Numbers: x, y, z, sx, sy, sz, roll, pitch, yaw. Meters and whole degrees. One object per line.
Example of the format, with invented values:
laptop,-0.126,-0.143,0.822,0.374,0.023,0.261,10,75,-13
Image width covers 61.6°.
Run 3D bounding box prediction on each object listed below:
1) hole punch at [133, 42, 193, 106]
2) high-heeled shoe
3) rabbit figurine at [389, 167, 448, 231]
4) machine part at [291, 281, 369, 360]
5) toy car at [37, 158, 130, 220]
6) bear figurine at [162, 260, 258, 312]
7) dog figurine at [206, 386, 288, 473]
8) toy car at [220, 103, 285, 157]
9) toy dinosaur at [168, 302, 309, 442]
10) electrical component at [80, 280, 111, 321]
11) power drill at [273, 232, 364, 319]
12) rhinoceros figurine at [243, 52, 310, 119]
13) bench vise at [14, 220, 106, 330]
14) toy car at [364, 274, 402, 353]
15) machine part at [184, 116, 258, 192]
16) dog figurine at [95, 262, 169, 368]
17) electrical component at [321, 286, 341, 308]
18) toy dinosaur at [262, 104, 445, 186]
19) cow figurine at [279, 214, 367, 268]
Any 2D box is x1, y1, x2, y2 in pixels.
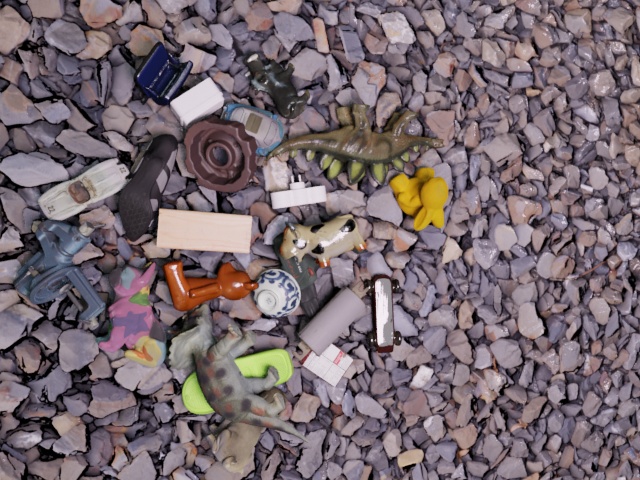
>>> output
hole punch,-0.342,-0.360,1.204,0.092,0.116,0.142,29,83,-2
high-heeled shoe,-0.390,-0.124,1.245,0.086,0.145,0.248,23,115,-2
rabbit figurine,0.260,-0.106,1.350,0.122,0.173,0.162,-5,89,-19
machine part,0.029,0.195,1.297,0.243,0.079,0.079,-45,102,-11
toy car,-0.522,-0.112,1.199,0.202,0.056,0.073,-31,99,-12
bear figurine,-0.253,0.091,1.247,0.196,0.120,0.131,-17,93,-16
dog figurine,-0.156,0.435,1.262,0.190,0.172,0.121,-40,112,-3
toy car,-0.157,-0.267,1.269,0.161,0.103,0.109,24,85,-16
toy dinosaur,-0.203,0.320,1.208,0.192,0.131,0.405,-31,83,10
electrical component,-0.513,0.138,1.228,0.063,0.021,0.094,4,90,-15
power drill,0.003,0.056,1.341,0.207,0.086,0.232,-32,97,-4
rhinoceros figurine,-0.108,-0.367,1.282,0.112,0.073,0.190,-33,82,-24
bench vise,-0.535,0.079,1.157,0.223,0.129,0.240,-39,81,-3
toy car,0.163,0.190,1.395,0.089,0.053,0.202,-3,89,-10
machine part,-0.226,-0.196,1.233,0.180,0.056,0.179,7,117,14
dog figurine,-0.405,0.158,1.215,0.191,0.108,0.219,26,81,-18
electrical component,0.043,0.186,1.365,0.075,0.048,0.119,32,84,-13
toy dinosaur,0.092,-0.235,1.336,0.471,0.105,0.198,1,93,-13
cow figurine,-0.003,-0.004,1.258,0.195,0.085,0.127,-22,100,-6
